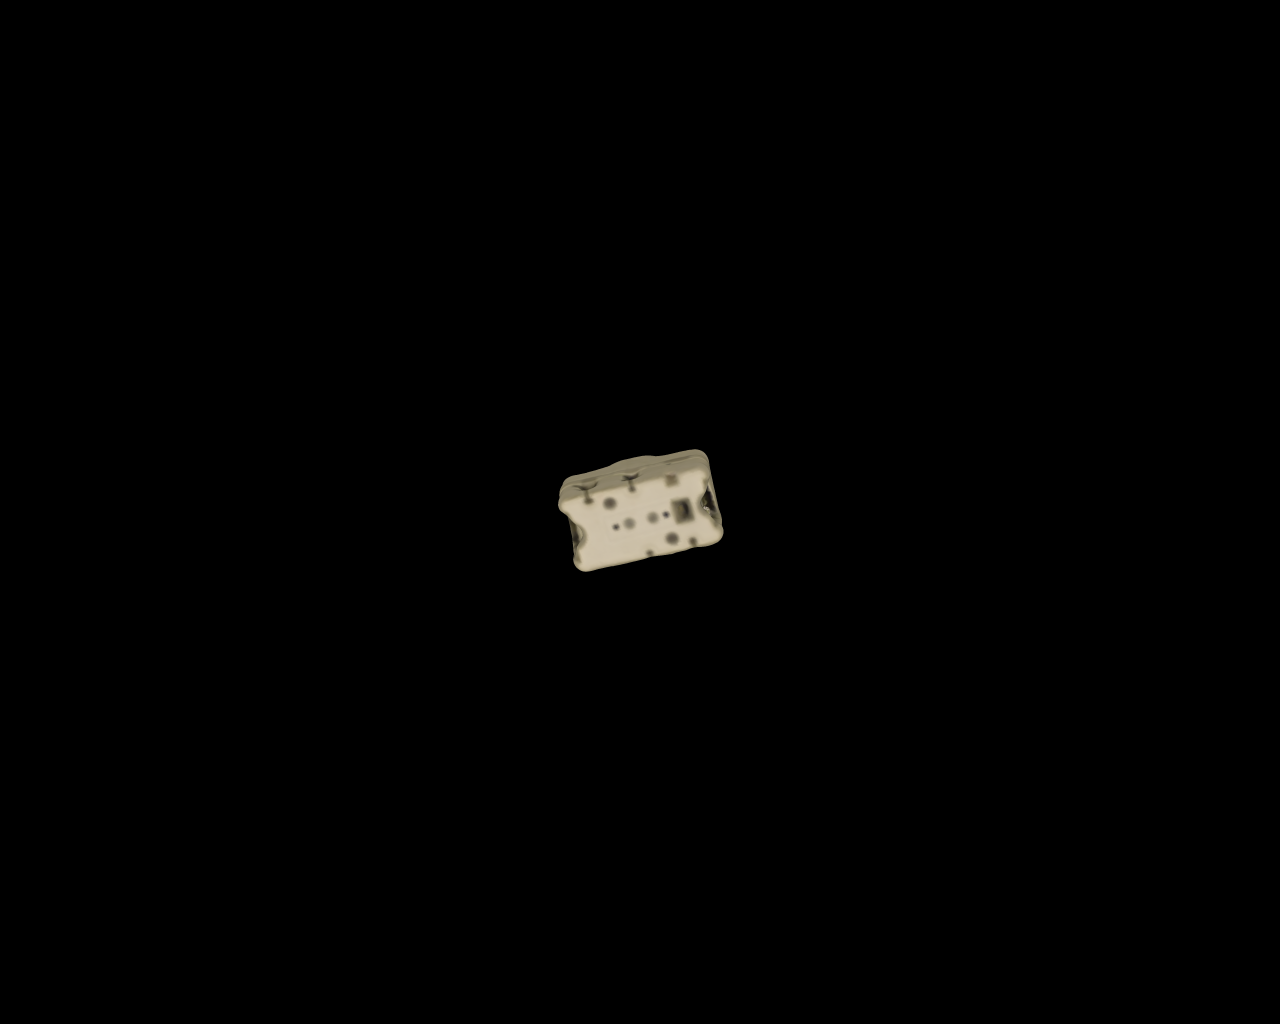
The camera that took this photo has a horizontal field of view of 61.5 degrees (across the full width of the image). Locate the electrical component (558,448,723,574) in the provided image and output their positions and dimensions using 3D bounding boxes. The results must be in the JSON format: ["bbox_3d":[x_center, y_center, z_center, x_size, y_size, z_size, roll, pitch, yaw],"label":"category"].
[{"bbox_3d":[0.001,-0.003,0.650,0.089,0.050,0.056,-13,16,4],"label":"electrical component"}]
